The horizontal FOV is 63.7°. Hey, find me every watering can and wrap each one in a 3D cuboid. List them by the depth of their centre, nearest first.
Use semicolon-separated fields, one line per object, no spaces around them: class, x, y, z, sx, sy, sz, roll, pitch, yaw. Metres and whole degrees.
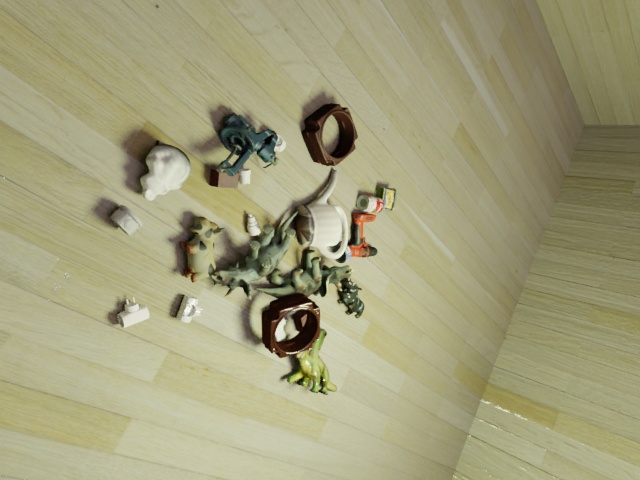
watering can;0.006;-0.097;1.937;0.225;0.103;0.350;-2;81;-37

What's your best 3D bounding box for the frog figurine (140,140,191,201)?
frog figurine;-0.447;-0.188;1.463;0.134;0.123;0.162;69;39;-52

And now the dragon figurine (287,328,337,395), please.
dragon figurine;-0.005;0.475;2.044;0.405;0.122;0.245;33;68;-58
